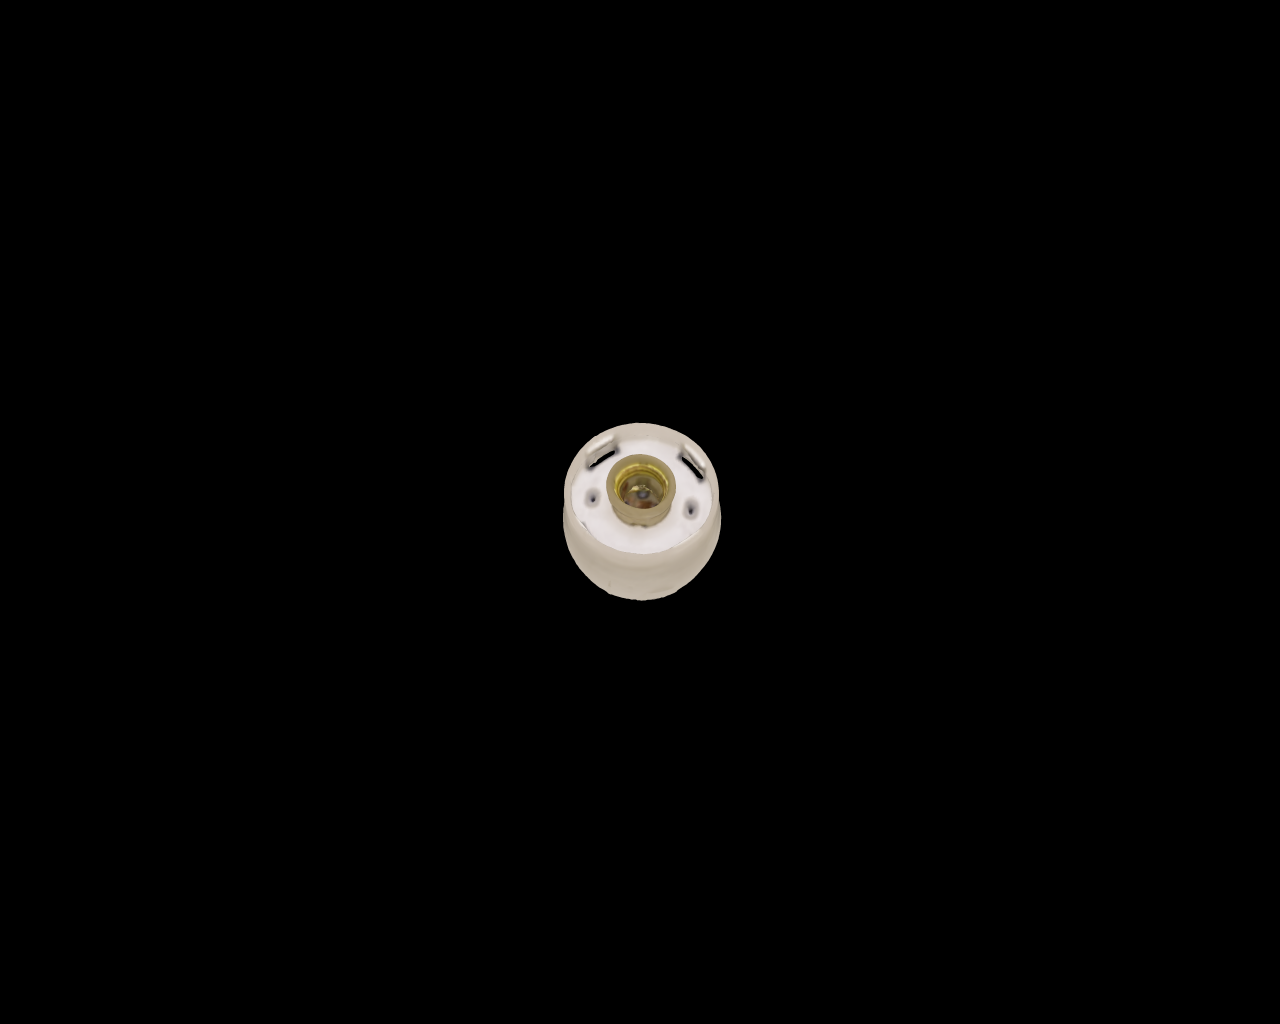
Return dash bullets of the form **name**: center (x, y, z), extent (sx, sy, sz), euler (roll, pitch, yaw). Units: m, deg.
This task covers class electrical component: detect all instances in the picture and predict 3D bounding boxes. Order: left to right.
- **electrical component**: center (0.001, -0.003, 0.650), extent (0.099, 0.099, 0.064), euler (0, -26, 0)
